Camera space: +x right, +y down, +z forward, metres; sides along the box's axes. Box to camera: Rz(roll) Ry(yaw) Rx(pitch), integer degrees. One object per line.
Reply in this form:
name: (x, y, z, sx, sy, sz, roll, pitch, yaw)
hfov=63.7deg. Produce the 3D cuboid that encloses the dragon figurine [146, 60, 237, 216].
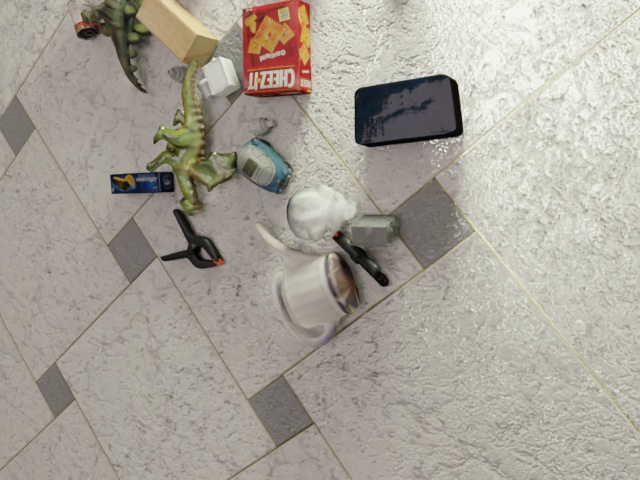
dragon figurine: (-0.321, -0.247, 1.389, 0.243, 0.124, 0.403, 29, 113, 9)

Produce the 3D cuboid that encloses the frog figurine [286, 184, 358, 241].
frog figurine: (0.004, -0.062, 1.224, 0.160, 0.121, 0.138, 13, 83, 37)

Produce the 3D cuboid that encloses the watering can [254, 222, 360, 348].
watering can: (-0.033, 0.089, 1.262, 0.222, 0.104, 0.349, -23, 86, 26)
